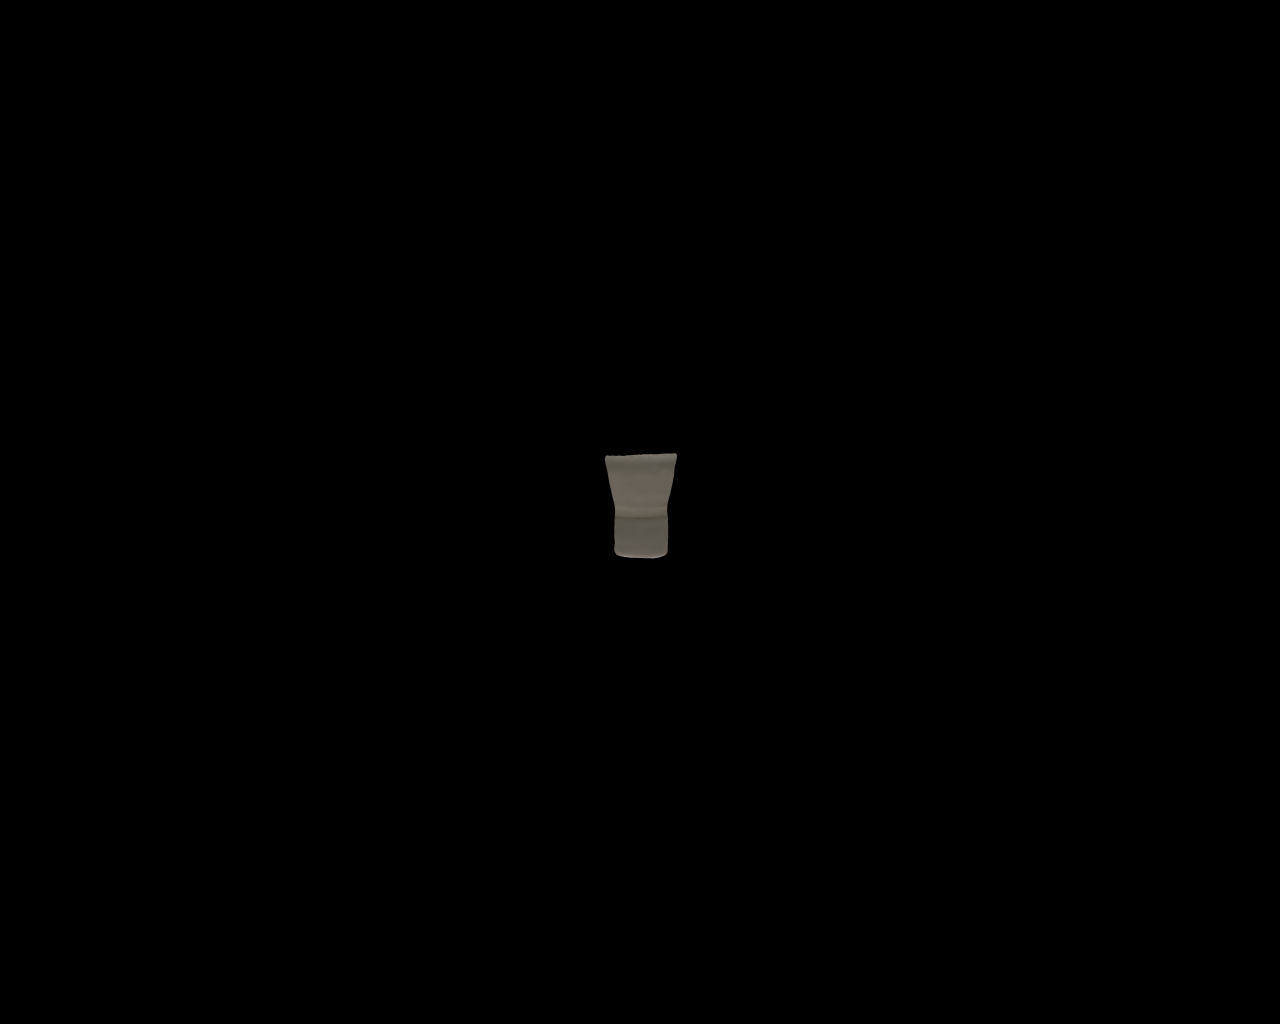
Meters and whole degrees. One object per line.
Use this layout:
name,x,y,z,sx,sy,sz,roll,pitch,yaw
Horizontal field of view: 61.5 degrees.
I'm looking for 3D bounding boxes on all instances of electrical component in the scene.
electrical component,0.001,-0.003,0.650,0.044,0.065,0.044,0,5,0
